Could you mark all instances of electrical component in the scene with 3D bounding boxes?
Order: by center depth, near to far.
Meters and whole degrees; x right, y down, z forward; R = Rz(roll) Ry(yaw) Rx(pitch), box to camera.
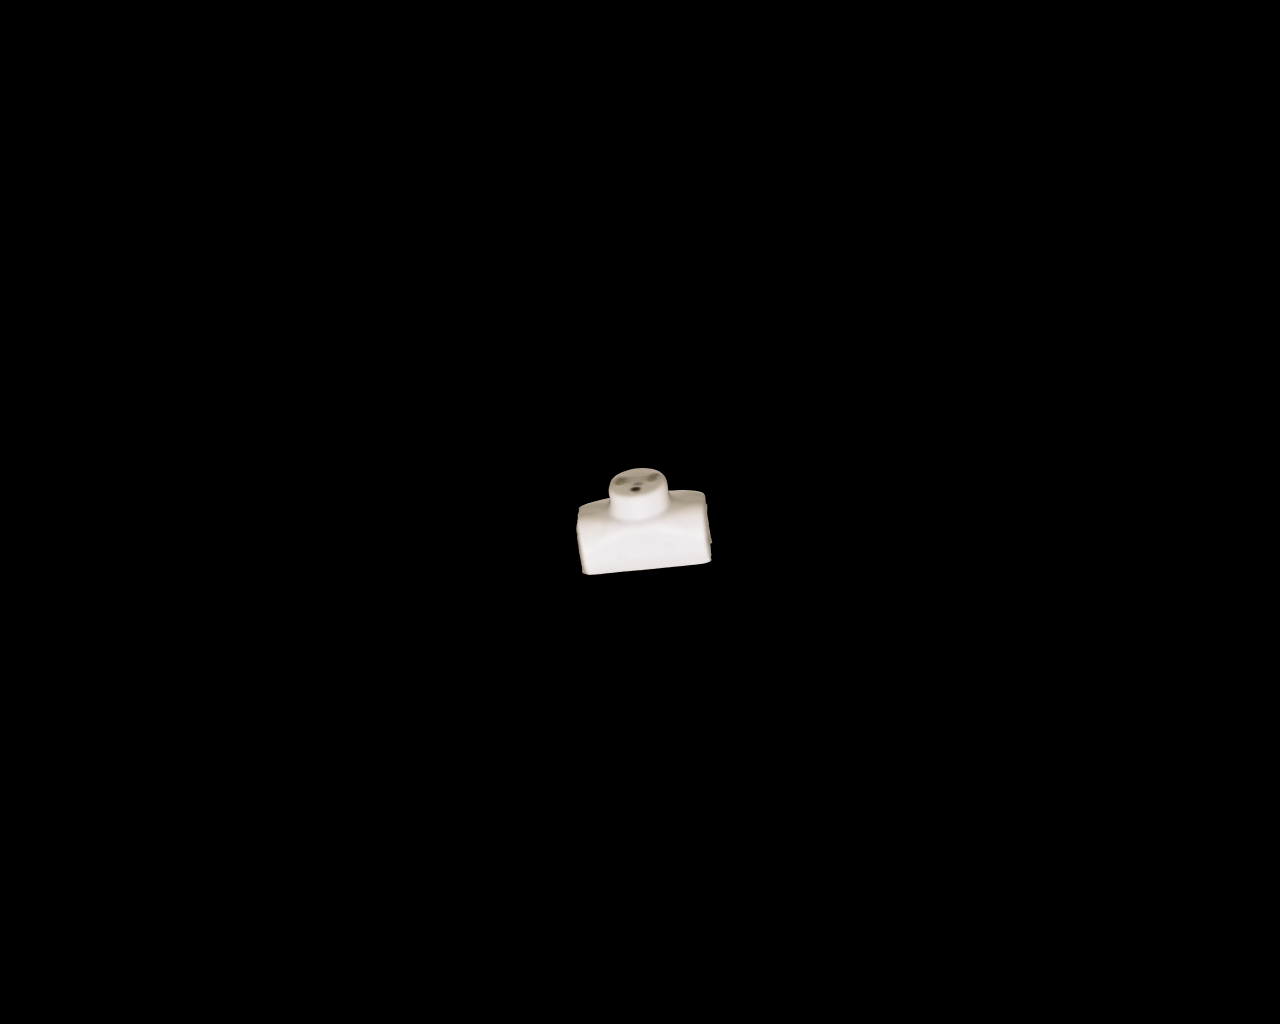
[{"bbox_3d":[0.001,-0.003,0.650,0.077,0.079,0.044,-6,27,3],"label":"electrical component"}]
